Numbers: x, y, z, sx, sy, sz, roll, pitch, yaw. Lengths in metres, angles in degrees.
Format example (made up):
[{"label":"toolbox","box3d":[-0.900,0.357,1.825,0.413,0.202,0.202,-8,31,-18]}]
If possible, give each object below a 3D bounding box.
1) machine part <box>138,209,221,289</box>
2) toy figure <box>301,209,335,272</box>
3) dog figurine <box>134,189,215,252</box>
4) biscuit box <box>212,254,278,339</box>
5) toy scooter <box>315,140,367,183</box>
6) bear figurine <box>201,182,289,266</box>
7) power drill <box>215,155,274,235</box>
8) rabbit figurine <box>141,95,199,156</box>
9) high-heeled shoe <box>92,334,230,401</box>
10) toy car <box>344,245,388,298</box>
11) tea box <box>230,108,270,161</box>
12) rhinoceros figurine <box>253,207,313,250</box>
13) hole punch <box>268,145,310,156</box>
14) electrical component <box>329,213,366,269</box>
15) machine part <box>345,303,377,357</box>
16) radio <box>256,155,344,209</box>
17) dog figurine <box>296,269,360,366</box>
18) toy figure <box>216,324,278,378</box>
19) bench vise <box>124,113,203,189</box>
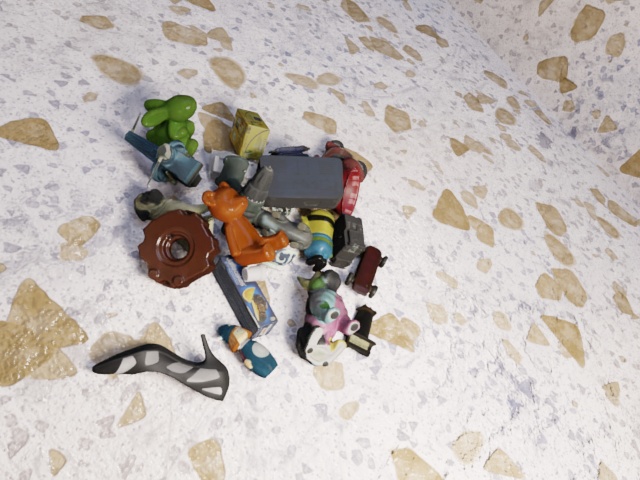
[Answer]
[{"label":"machine part","box3d":[-0.314,0.019,1.193,0.179,0.056,0.179,-1,81,4]},{"label":"toy figure","box3d":[-0.001,-0.002,1.446,0.089,0.082,0.180,-6,48,3]},{"label":"dog figurine","box3d":[-0.347,-0.032,1.273,0.191,0.121,0.172,2,48,-11]},{"label":"biscuit box","box3d":[-0.176,0.127,1.248,0.059,0.062,0.203,-14,62,-41]},{"label":"toy scooter","box3d":[0.056,-0.241,1.696,0.135,0.075,0.184,-20,62,-41]},{"label":"bear figurine","box3d":[-0.173,-0.044,1.226,0.120,0.132,0.195,-42,115,-63]},{"label":"power drill","box3d":[-0.193,-0.132,1.360,0.086,0.232,0.207,7,34,-36]},{"label":"rabbit figurine","box3d":[-0.390,-0.323,1.428,0.159,0.170,0.121,12,48,-23]},{"label":"high-heeled shoe","box3d":[-0.307,0.275,1.061,0.249,0.086,0.145,-12,89,-18]},{"label":"toy car","box3d":[0.126,0.086,1.471,0.089,0.053,0.202,30,40,-4]},{"label":"tea box","box3d":[-0.203,-0.303,1.536,0.068,0.098,0.170,9,27,-25]},{"label":"rhinoceros figurine","box3d":[-0.107,-0.038,1.384,0.190,0.073,0.112,23,7,12]},{"label":"hole punch","box3d":[-0.094,-0.209,1.555,0.142,0.116,0.092,-9,67,-36]},{"label":"electrical component","box3d":[0.068,-0.005,1.470,0.058,0.115,0.134,16,47,-25]},{"label":"machine part","box3d":[0.106,0.225,1.353,0.084,0.039,0.139,21,47,-3]},{"label":"radio","box3d":[-0.052,-0.155,1.453,0.230,0.073,0.131,-1,67,-13]},{"label":"dog figurine","box3d":[-0.005,0.171,1.289,0.108,0.191,0.219,30,11,-30]},{"label":"toy figure","box3d":[-0.160,0.234,1.174,0.154,0.058,0.064,42,5,10]},{"label":"bench vise","box3d":[-0.395,-0.207,1.327,0.241,0.129,0.223,33,5,10]}]
